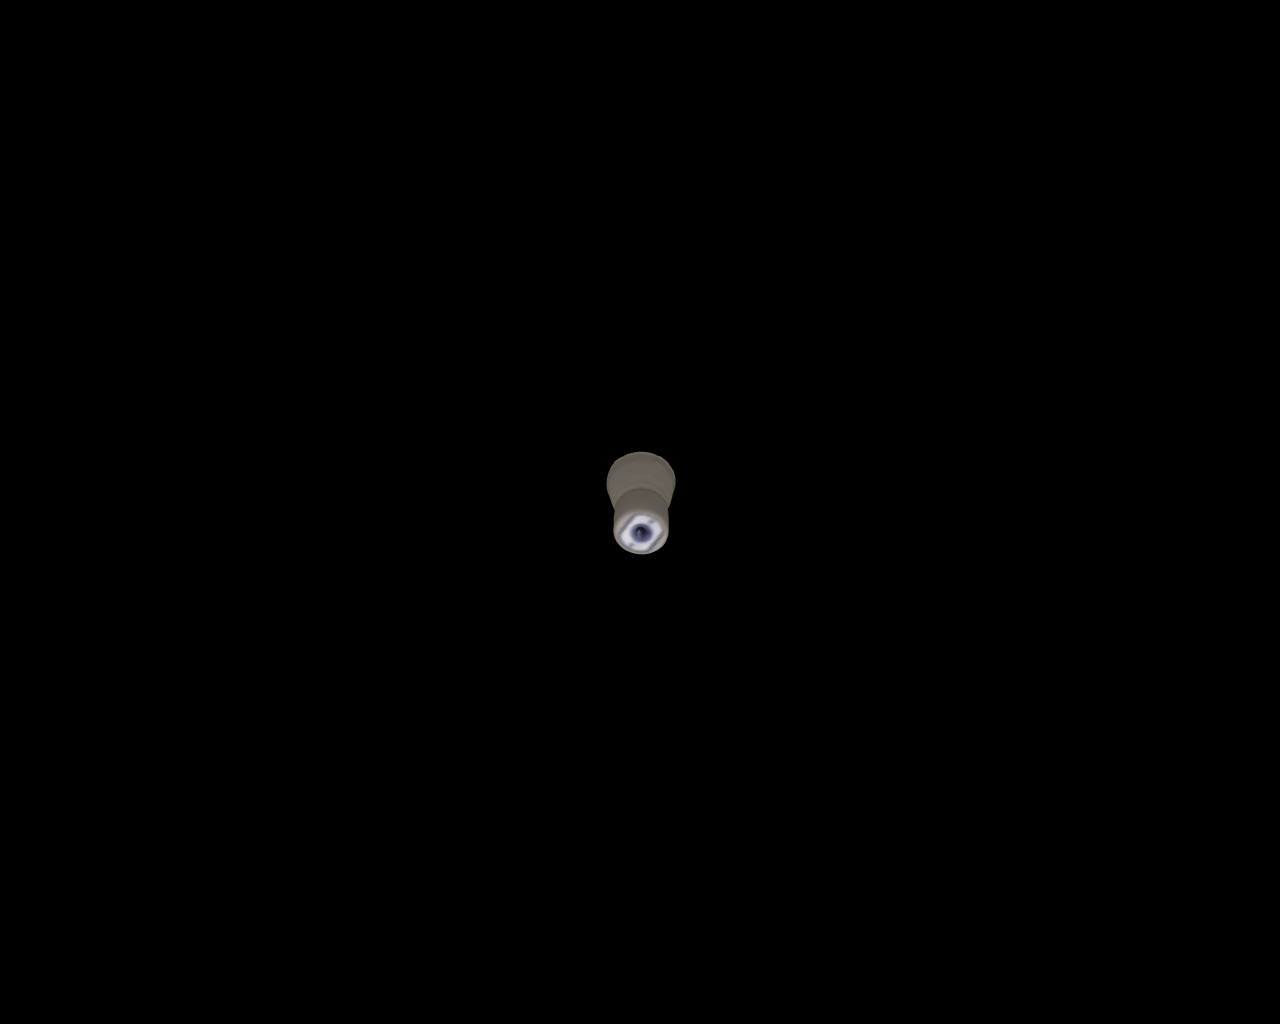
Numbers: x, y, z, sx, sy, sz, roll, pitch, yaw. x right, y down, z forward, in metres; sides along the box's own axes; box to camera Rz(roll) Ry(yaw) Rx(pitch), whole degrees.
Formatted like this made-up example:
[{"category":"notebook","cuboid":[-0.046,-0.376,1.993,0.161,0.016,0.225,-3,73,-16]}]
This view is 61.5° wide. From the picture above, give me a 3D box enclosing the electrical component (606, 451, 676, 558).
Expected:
[{"category":"electrical component","cuboid":[0.001,-0.003,0.650,0.044,0.044,0.065,0,32,0]}]
